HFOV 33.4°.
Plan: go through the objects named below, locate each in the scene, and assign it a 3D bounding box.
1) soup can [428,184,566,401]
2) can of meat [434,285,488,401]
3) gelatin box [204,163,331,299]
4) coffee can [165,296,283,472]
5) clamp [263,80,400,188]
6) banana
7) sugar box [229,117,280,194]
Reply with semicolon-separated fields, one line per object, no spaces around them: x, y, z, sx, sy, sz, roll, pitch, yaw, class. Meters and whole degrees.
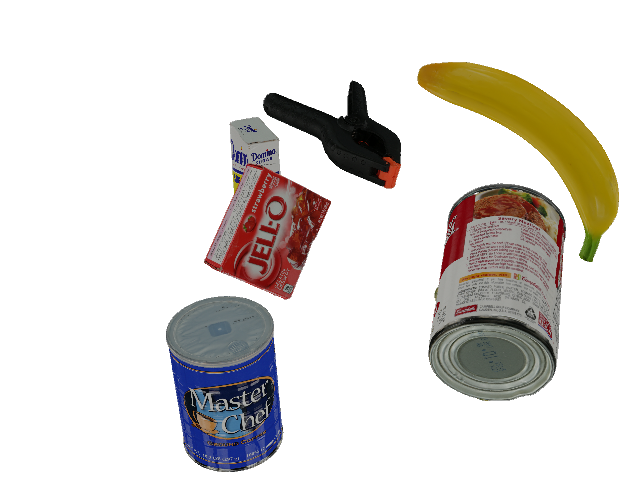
0.098;0.028;0.584;0.068;0.102;0.068;8;-43;8;soup can
0.155;0.098;1.059;0.057;0.084;0.102;-25;52;-20;can of meat
-0.041;-0.007;0.849;0.073;0.089;0.030;25;-3;-36;gelatin box
-0.092;0.140;1.047;0.103;0.140;0.103;-3;33;1;coffee can
0.018;-0.111;1.087;0.120;0.039;0.172;-12;40;-19;clamp
0.161;-0.075;0.801;0.070;0.198;0.037;-43;-1;10;banana
-0.079;-0.054;1.313;0.048;0.176;0.093;-12;26;-15;sugar box
